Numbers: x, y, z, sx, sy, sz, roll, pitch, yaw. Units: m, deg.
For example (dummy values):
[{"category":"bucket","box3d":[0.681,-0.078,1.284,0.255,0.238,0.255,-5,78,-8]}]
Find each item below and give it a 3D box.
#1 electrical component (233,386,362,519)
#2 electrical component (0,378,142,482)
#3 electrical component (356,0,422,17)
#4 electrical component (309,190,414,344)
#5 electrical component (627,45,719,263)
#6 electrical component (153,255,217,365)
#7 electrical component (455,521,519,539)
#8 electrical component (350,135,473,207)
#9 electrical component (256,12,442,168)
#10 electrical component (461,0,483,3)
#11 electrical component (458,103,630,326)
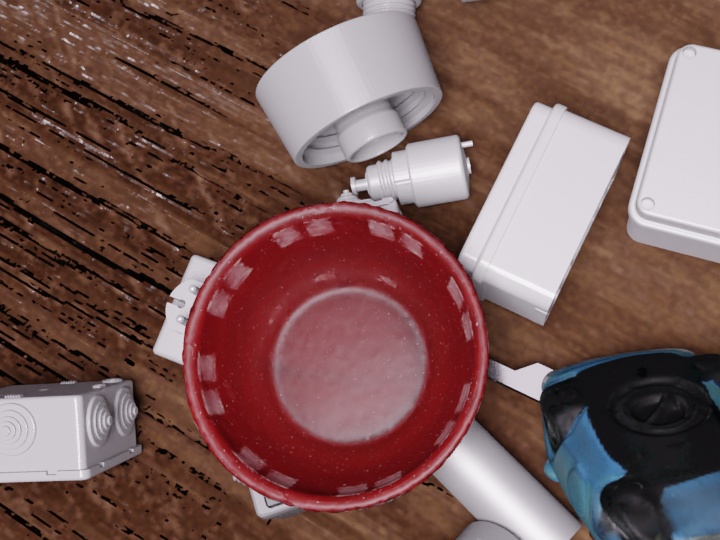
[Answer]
[{"category":"electrical component","box3d":[-0.032,0.107,0.631,0.096,0.061,0.061,-20,75,5]},{"category":"electrical component","box3d":[-0.188,0.094,0.643,0.100,0.100,0.048,-4,90,9]},{"category":"electrical component","box3d":[0.019,-0.173,0.694,0.048,0.048,0.062,-2,84,9]},{"category":"electrical component","box3d":[0.000,0.000,0.649,0.062,0.061,0.096,-10,76,7]},{"category":"electrical component","box3d":[0.207,-0.067,0.630,0.078,0.057,0.113,16,81,13]},{"category":"electrical component","box3d":[-0.094,0.027,0.651,0.047,0.076,0.065,19,81,13]},{"category":"electrical component","box3d":[0.065,0.175,0.593,0.055,0.055,0.047,44,52,16]},{"category":"electrical component","box3d":[0.033,-0.059,0.667,0.078,0.040,0.040,-10,76,8]},{"category":"electrical component","box3d":[-0.002,-0.100,0.651,0.108,0.108,0.060,-25,81,3]},{"category":"electrical component","box3d":[0.062,-0.239,0.696,0.074,0.052,0.138,-5,77,9]},{"category":"electrical component","box3d":[0.106,-0.032,0.630,0.057,0.078,0.113,25,83,11]}]
